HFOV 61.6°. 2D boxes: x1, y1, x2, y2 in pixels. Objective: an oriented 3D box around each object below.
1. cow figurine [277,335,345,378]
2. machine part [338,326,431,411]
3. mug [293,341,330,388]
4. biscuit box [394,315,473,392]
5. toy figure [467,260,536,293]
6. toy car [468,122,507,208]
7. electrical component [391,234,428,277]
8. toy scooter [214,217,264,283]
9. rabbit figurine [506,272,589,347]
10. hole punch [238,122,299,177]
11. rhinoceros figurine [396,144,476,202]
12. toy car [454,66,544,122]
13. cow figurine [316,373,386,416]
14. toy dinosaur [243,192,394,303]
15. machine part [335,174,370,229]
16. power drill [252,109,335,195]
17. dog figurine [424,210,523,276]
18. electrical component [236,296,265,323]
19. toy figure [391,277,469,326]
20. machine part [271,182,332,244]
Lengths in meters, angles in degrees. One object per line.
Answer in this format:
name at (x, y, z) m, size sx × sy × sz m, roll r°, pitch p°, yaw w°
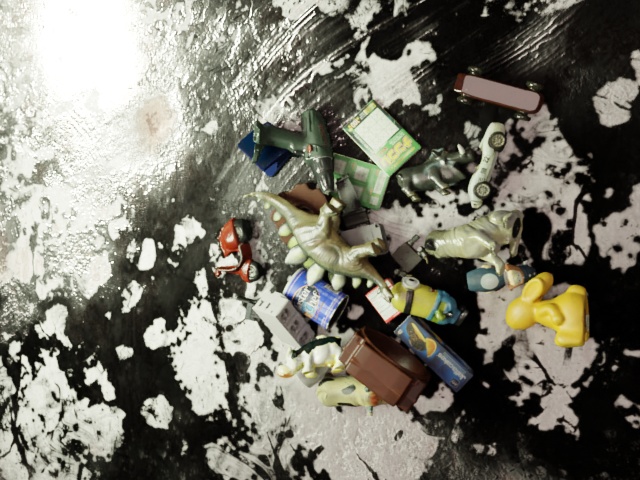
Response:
cow figurine at (-0.025, 0.284, 1.315) m, size 0.167 × 0.068 × 0.098 m, roll -8°, pitch 64°, yaw -3°
machine part at (0.155, 0.292, 1.257) m, size 0.202 × 0.201 × 0.087 m, roll 36°, pitch 99°, yaw 15°
mug at (-0.015, 0.306, 1.385) m, size 0.107 × 0.080 × 0.110 m, roll -36°, pitch 70°, yaw 3°
biscuit box at (0.275, 0.268, 1.291) m, size 0.203 × 0.059 × 0.063 m, roll 43°, pitch 103°, yaw 13°
toy figure at (0.422, 0.088, 1.245) m, size 0.155 × 0.058 × 0.064 m, roll -9°, pitch 126°, yaw 17°
toy car at (0.385, -0.171, 1.246) m, size 0.056 × 0.073 × 0.201 m, roll 17°, pitch 95°, yaw 14°
electrical component at (0.220, 0.045, 1.317) m, size 0.102 × 0.045 × 0.078 m, roll -39°, pitch 80°, yaw 14°
toy scooter at (-0.238, 0.037, 1.458) m, size 0.135 × 0.075 × 0.183 m, roll -17°, pitch 89°, yaw 19°
rabbit figurine at (0.497, 0.157, 1.191) m, size 0.173 × 0.122 × 0.162 m, roll -6°, pitch 96°, yaw 38°
hole punch at (-0.140, -0.242, 1.417) m, size 0.142 × 0.092 × 0.116 m, roll 45°, pitch 100°, yaw 17°
rhinoceros figurine at (0.280, -0.162, 1.287) m, size 0.190 × 0.073 × 0.112 m, roll -20°, pitch 73°, yaw 20°
toy car at (0.415, -0.340, 1.247) m, size 0.202 × 0.053 × 0.089 m, roll 19°, pitch 107°, yaw 14°
cow figurine at (0.084, 0.373, 1.321) m, size 0.195 × 0.127 × 0.085 m, roll -5°, pitch 92°, yaw 21°
toy dinosaur at (-0.003, -0.004, 1.305) m, size 0.472 × 0.105 × 0.198 m, roll 45°, pitch 112°, yaw 20°
machine part at (0.075, -0.097, 1.355) m, size 0.084 × 0.039 × 0.138 m, roll -10°, pitch 104°, yaw 32°
power drill at (-0.067, -0.224, 1.345) m, size 0.207 × 0.086 × 0.232 m, roll 1°, pitch 71°, yaw -7°
dog figurine at (0.356, -0.017, 1.256) m, size 0.191 × 0.172 × 0.121 m, roll 18°, pitch 139°, yaw 41°
electrical component at (-0.170, 0.186, 1.433) m, size 0.119 × 0.075 × 0.047 m, roll 12°, pitch 94°, yaw 14°
toy figure at (0.256, 0.151, 1.275) m, size 0.180 × 0.082 × 0.089 m, roll 26°, pitch 75°, yaw 1°
machine part at (-0.039, -0.061, 1.392) m, size 0.180 × 0.056 × 0.179 m, roll 2°, pitch 96°, yaw 19°
